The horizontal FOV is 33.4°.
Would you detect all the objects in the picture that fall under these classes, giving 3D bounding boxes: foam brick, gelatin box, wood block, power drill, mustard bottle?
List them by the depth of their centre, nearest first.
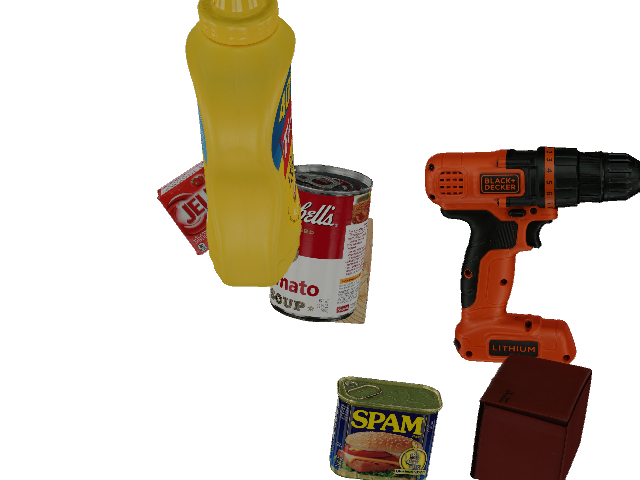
[{"bbox_3d":[-0.042,-0.069,0.595,0.058,0.096,0.192,2,-44,3],"label":"mustard bottle"},{"bbox_3d":[0.126,0.108,0.636,0.053,0.051,0.078,11,20,22],"label":"foam brick"},{"bbox_3d":[0.184,0.012,0.924,0.184,0.188,0.057,1,13,15],"label":"power drill"},{"bbox_3d":[-0.104,-0.040,1.044,0.089,0.073,0.030,-33,20,3],"label":"gelatin box"},{"bbox_3d":[0.032,0.041,1.650,0.091,0.090,0.206,3,23,4],"label":"wood block"}]

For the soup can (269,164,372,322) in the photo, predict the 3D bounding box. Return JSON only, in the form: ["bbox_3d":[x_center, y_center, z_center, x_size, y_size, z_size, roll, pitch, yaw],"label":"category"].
[{"bbox_3d":[-0.001,0.001,0.794,0.068,0.102,0.068,6,19,-2],"label":"soup can"}]

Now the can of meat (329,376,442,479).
[{"bbox_3d":[0.061,0.186,1.039,0.102,0.084,0.057,7,17,-2],"label":"can of meat"}]
